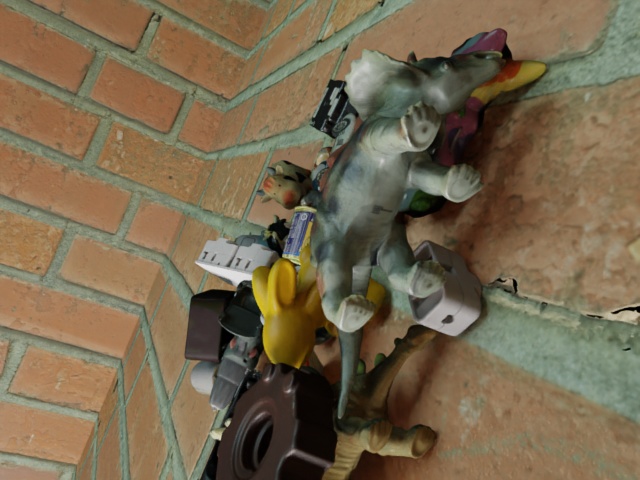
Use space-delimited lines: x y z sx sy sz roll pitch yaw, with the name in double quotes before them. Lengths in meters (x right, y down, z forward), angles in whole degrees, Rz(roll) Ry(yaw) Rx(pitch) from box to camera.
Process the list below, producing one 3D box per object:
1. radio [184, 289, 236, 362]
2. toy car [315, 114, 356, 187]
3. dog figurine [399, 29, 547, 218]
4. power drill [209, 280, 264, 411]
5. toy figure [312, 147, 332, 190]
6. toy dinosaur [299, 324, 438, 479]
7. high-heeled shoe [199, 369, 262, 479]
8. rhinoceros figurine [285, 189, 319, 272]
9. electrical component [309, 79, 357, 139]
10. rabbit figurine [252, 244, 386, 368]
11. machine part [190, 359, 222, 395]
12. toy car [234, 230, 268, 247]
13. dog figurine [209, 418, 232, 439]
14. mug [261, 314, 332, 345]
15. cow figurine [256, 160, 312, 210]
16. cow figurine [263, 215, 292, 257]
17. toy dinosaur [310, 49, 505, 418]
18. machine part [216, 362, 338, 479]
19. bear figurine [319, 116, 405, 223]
"radio" -0.226 0.177 1.147 0.229 0.073 0.131 91 -175 -88
"toy car" 0.047 -0.132 0.922 0.056 0.073 0.202 -10 49 36
"dog figurine" 0.165 -0.148 0.658 0.219 0.108 0.191 -39 34 45
"power drill" -0.133 0.177 0.959 0.207 0.086 0.232 93 -158 -55
"toy figure" 0.017 -0.137 1.049 0.064 0.057 0.154 -13 44 15
"toy dinosaur" -0.010 0.279 0.628 0.471 0.105 0.199 -57 25 6
"high-heeled shoe" -0.135 0.329 0.869 0.249 0.086 0.145 -77 2 -66
"rhinoceros figurine" -0.002 -0.003 0.949 0.112 0.073 0.190 -7 60 53
"electrical component" 0.037 -0.272 1.128 0.114 0.058 0.134 -64 22 12
"rabbit figurine" -0.016 0.090 0.716 0.122 0.162 0.173 -18 27 54
"machine part" -0.216 0.289 1.134 0.243 0.079 0.079 -25 47 60
"toy car" -0.147 0.028 1.198 0.162 0.103 0.109 3 71 65
"dog figurine" -0.080 0.353 0.764 0.172 0.121 0.190 -47 44 47
"mug" -0.032 0.121 0.846 0.107 0.109 0.080 31 121 58
"cow figurine" -0.072 -0.118 1.135 0.085 0.127 0.195 -63 20 17
"cow figurine" -0.075 -0.006 1.073 0.068 0.098 0.167 -71 21 7
"toy dinosaur" 0.052 -0.035 0.572 0.404 0.131 0.192 -64 26 11
"machine part" -0.053 0.222 0.581 0.179 0.056 0.179 -44 29 32
"bear figurine" 0.088 -0.121 0.799 0.132 0.120 0.196 17 64 42
